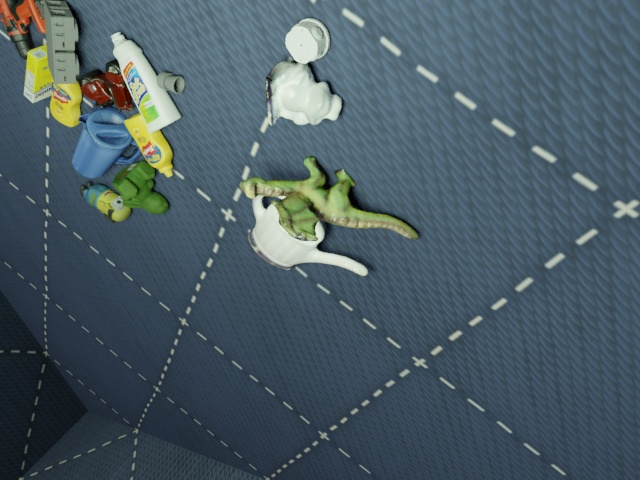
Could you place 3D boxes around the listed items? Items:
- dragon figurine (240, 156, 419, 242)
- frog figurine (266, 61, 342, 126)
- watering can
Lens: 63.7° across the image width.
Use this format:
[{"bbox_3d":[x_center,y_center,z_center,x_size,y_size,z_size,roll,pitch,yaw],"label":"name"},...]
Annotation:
[{"bbox_3d":[0.003,-0.058,1.148,0.413,0.247,0.119,28,130,17],"label":"dragon figurine"},{"bbox_3d":[-0.034,-0.311,1.096,0.159,0.125,0.134,-4,119,-6],"label":"frog figurine"},{"bbox_3d":[-0.053,0.009,1.334,0.347,0.106,0.220,43,138,-1],"label":"watering can"}]
